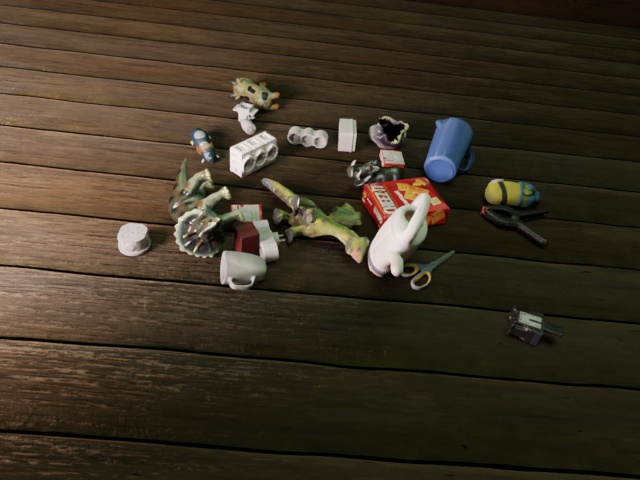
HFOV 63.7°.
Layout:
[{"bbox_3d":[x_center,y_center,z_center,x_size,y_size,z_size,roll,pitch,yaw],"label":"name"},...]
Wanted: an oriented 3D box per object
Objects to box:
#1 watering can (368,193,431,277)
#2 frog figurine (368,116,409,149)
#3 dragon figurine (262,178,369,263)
[{"bbox_3d":[0.192,0.015,1.299,0.104,0.219,0.355,33,44,0],"label":"watering can"},{"bbox_3d":[0.239,-0.386,1.856,0.137,0.122,0.160,-10,8,-8],"label":"frog figurine"},{"bbox_3d":[0.004,-0.074,1.477,0.243,0.120,0.418,4,33,-32],"label":"dragon figurine"}]
